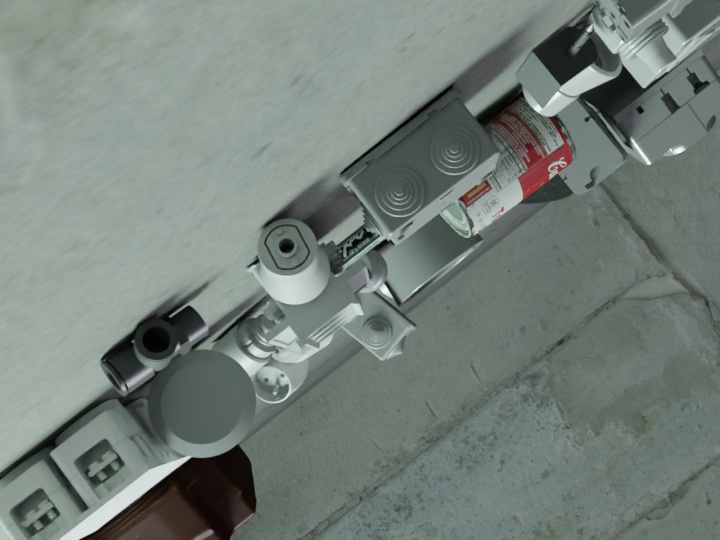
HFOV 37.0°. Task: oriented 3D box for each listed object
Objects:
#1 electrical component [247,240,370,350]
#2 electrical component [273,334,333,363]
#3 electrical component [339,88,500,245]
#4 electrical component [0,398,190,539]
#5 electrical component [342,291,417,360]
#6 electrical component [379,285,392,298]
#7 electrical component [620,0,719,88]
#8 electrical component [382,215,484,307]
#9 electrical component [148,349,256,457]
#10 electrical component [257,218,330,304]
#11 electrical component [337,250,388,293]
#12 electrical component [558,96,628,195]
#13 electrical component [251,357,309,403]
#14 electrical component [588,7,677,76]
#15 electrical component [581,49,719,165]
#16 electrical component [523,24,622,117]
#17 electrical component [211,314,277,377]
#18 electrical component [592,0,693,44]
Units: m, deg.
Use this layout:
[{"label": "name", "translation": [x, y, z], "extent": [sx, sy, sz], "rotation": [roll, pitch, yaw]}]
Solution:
[{"label": "electrical component", "translation": [-0.035, 0.015, 0.737], "extent": [0.079, 0.063, 0.121], "rotation": [-38, 174, -2]}, {"label": "electrical component", "translation": [-0.065, 0.071, 1.093], "extent": [0.043, 0.043, 0.081], "rotation": [-41, 174, 29]}, {"label": "electrical component", "translation": [0.040, -0.060, 0.672], "extent": [0.100, 0.048, 0.100], "rotation": [-38, 175, 2]}, {"label": "electrical component", "translation": [-0.202, 0.155, 0.826], "extent": [0.105, 0.060, 0.186], "rotation": [-38, 174, -3]}, {"label": "electrical component", "translation": [0.008, 0.048, 1.092], "extent": [0.048, 0.100, 0.100], "rotation": [-51, 174, 1]}, {"label": "electrical component", "translation": [0.057, -0.009, 1.212], "extent": [0.081, 0.043, 0.043], "rotation": [-41, 174, 24]}, {"label": "electrical component", "translation": [0.254, -0.204, 0.821], "extent": [0.109, 0.056, 0.108], "rotation": [-37, 174, -6]}, {"label": "electrical component", "translation": [0.063, -0.020, 1.076], "extent": [0.108, 0.060, 0.108], "rotation": [-37, 174, -4]}, {"label": "electrical component", "translation": [-0.120, 0.101, 0.820], "extent": [0.080, 0.080, 0.051], "rotation": [-37, 180, -8]}, {"label": "electrical component", "translation": [-0.041, -0.007, 0.643], "extent": [0.044, 0.044, 0.065], "rotation": [-37, 170, -7]}, {"label": "electrical component", "translation": [0.000, 0.000, 0.961], "extent": [0.040, 0.040, 0.046], "rotation": [-39, 168, 11]}, {"label": "electrical component", "translation": [0.178, -0.113, 0.902], "extent": [0.050, 0.089, 0.056], "rotation": [-40, 174, 20]}, {"label": "electrical component", "translation": [-0.099, 0.106, 1.129], "extent": [0.079, 0.043, 0.077], "rotation": [-17, -161, 19]}, {"label": "electrical component", "translation": [0.187, -0.160, 0.724], "extent": [0.043, 0.062, 0.043], "rotation": [-37, 175, -4]}, {"label": "electrical component", "translation": [0.256, -0.152, 0.955], "extent": [0.089, 0.061, 0.150], "rotation": [-39, -164, 8]}, {"label": "electrical component", "translation": [0.148, -0.139, 0.766], "extent": [0.044, 0.044, 0.065], "rotation": [-33, 177, -43]}, {"label": "electrical component", "translation": [-0.087, 0.058, 0.874], "extent": [0.078, 0.040, 0.040], "rotation": [-41, 173, 29]}, {"label": "electrical component", "translation": [0.178, -0.174, 0.659], "extent": [0.064, 0.042, 0.081], "rotation": [-37, 174, 4]}]
